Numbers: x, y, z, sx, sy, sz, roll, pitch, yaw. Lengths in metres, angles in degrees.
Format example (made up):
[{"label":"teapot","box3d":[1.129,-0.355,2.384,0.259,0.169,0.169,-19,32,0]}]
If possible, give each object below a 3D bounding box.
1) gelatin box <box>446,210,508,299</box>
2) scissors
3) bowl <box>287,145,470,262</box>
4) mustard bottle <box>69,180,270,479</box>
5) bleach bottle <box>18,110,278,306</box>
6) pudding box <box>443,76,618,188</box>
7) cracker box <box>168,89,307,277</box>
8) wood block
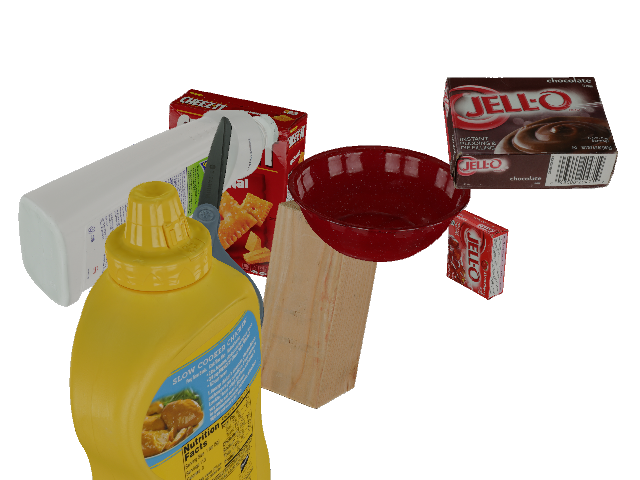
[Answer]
[{"label":"gelatin box","box3d":[0.187,0.016,1.285,0.030,0.089,0.073,-20,33,-32]},{"label":"scissors","box3d":[-0.063,-0.002,0.725,0.096,0.201,0.016,21,-36,7]},{"label":"bowl","box3d":[0.050,-0.027,0.953,0.162,0.055,0.162,2,30,-1]},{"label":"mustard bottle","box3d":[-0.061,0.064,0.447,0.058,0.192,0.096,18,35,28]},{"label":"bleach bottle","box3d":[-0.137,-0.044,0.924,0.068,0.103,0.250,39,51,26]},{"label":"pudding box","box3d":[0.148,-0.079,0.769,0.113,0.090,0.039,1,-45,-1]},{"label":"cracker box","box3d":[-0.111,-0.069,1.360,0.164,0.214,0.072,13,29,15]},{"label":"wood block","box3d":[-0.004,0.064,1.167,0.090,0.206,0.090,17,17,26]}]
